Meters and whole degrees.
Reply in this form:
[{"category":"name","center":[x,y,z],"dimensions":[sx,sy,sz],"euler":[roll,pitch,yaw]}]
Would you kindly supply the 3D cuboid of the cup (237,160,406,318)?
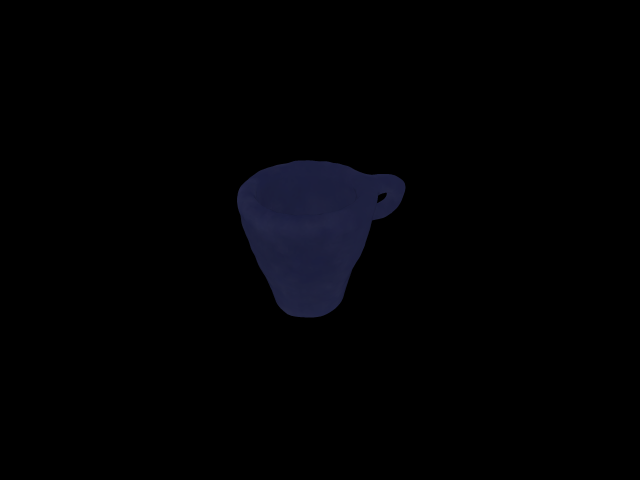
[{"category":"cup","center":[0.004,0.001,0.400],"dimensions":[0.118,0.095,0.091],"euler":[-14,36,-20]}]
